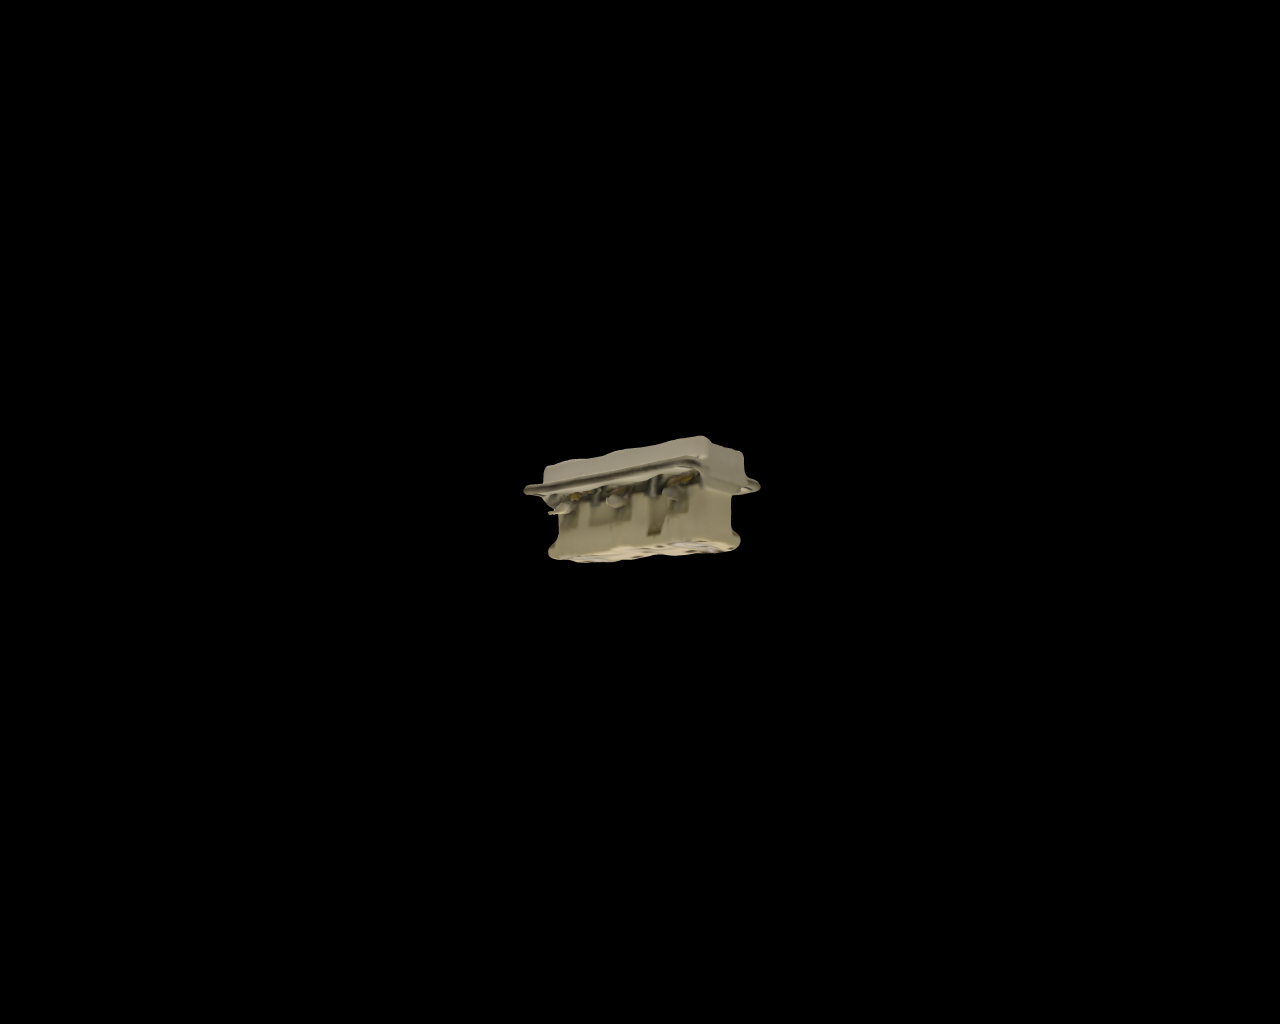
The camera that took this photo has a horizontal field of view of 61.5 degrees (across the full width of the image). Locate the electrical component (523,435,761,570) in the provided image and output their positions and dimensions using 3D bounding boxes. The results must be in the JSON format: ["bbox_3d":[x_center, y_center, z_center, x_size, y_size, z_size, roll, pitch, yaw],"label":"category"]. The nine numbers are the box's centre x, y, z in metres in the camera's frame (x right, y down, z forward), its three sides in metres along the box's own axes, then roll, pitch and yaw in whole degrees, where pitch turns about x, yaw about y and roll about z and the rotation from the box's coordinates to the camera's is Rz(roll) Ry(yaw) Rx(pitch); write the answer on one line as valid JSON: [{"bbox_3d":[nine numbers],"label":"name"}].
[{"bbox_3d":[0.001,-0.003,0.650,0.121,0.063,0.079,-8,-14,35],"label":"electrical component"}]
